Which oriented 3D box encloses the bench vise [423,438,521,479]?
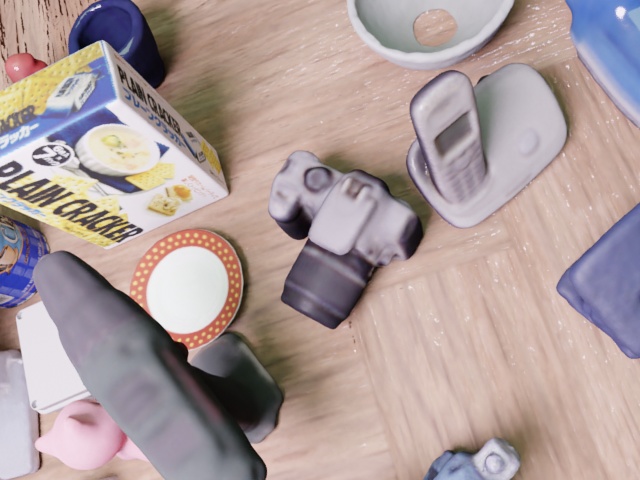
[{"bbox_3d":[0.055,0.223,0.393,0.121,0.220,0.207,18,80,19],"label":"bench vise"}]

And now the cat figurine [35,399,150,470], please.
[{"bbox_3d":[-0.184,0.180,0.523,0.127,0.118,0.067,9,77,17],"label":"cat figurine"}]

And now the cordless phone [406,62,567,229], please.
[{"bbox_3d":[0.139,-0.099,0.482,0.147,0.185,0.094,-43,68,0],"label":"cordless phone"}]

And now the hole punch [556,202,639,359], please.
[{"bbox_3d":[0.265,0.031,0.462,0.108,0.091,0.101,-43,68,0],"label":"hole punch"}]

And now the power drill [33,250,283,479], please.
[{"bbox_3d":[-0.115,0.116,0.475,0.075,0.209,0.229,-44,68,0],"label":"power drill"}]

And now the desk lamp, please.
[{"bbox_3d":[-0.377,0.132,0.537,0.118,0.214,0.203,-18,70,9],"label":"desk lamp"}]

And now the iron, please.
[{"bbox_3d":[0.318,-0.167,0.478,0.118,0.142,0.258,-29,69,6],"label":"iron"}]

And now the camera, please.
[{"bbox_3d":[0.005,0.002,0.534,0.143,0.101,0.137,27,83,20],"label":"camera"}]

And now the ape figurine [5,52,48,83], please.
[{"bbox_3d":[-0.331,-0.188,0.682,0.076,0.092,0.077,-40,68,1],"label":"ape figurine"}]

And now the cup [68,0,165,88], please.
[{"bbox_3d":[-0.231,-0.204,0.659,0.118,0.095,0.091,-45,68,-1],"label":"cup"}]

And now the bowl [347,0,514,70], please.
[{"bbox_3d":[0.115,-0.239,0.588,0.167,0.075,0.167,-4,73,14],"label":"bowl"}]
